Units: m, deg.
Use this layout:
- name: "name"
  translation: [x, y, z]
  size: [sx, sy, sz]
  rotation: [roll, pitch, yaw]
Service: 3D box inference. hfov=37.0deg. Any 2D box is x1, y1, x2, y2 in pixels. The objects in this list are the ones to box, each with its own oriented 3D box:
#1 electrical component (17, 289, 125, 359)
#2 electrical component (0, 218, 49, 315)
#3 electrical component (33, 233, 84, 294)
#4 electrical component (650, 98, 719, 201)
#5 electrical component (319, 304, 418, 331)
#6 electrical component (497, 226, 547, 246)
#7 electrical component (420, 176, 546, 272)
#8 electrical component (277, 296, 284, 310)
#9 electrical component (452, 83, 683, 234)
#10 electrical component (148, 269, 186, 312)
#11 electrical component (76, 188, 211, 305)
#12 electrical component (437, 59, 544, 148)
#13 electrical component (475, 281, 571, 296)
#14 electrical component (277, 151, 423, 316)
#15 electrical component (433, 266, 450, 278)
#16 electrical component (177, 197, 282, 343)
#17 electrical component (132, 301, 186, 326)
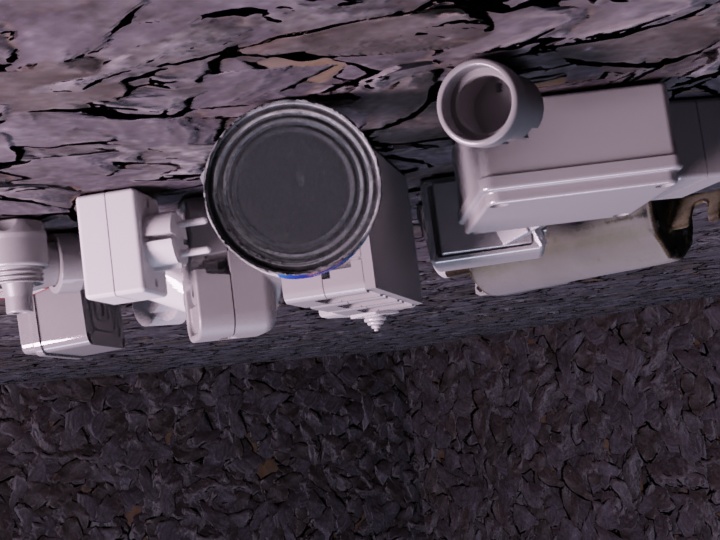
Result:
- name: "electrical component"
  translation: [-0.254, 0.036, 0.942]
  size: [0.057, 0.078, 0.113]
  rotation: [-11, 173, 3]
- name: "electrical component"
  translation: [-0.230, -0.002, 0.719]
  size: [0.043, 0.062, 0.043]
  rotation: [-7, 173, -1]
- name: "electrical component"
  translation: [-0.227, -0.004, 0.775]
  size: [0.055, 0.045, 0.045]
  rotation: [-3, 172, -33]
- name: "electrical component"
  translation: [0.208, -0.073, 0.653]
  size: [0.077, 0.047, 0.066]
  rotation: [-6, 173, -12]
- name: "electrical component"
  translation: [0.000, 0.000, 0.832]
  size: [0.061, 0.096, 0.062]
  rotation: [-1, 171, -39]
- name: "electrical component"
  translation: [0.114, -0.050, 0.709]
  size: [0.055, 0.066, 0.048]
  rotation: [-30, 174, 28]
- name: "electrical component"
  translation: [0.094, -0.038, 0.767]
  size: [0.096, 0.061, 0.061]
  rotation: [-8, 173, 7]
- name: "electrical component"
  translation: [-0.098, 0.005, 0.849]
  size: [0.080, 0.080, 0.051]
  rotation: [-7, 168, -3]
- name: "electrical component"
  translation: [0.112, -0.061, 0.613]
  size: [0.109, 0.056, 0.108]
  rotation: [-7, 173, -2]
- name: "electrical component"
  translation: [-0.141, -0.009, 0.796]
  size: [0.077, 0.044, 0.079]
  rotation: [17, -143, 19]
- name: "electrical component"
  translation: [-0.133, -0.017, 0.682]
  size: [0.077, 0.065, 0.047]
  rotation: [-8, 173, 7]
- name: "electrical component"
  translation: [0.063, -0.077, 0.508]
  size: [0.040, 0.040, 0.046]
  rotation: [-11, 179, 28]
- name: "electrical component"
  translation: [0.154, -0.010, 1.057]
  size: [0.096, 0.061, 0.061]
  rotation: [-13, 171, 41]
- name: "electrical component"
  translation: [-0.009, -0.022, 0.669]
  size: [0.062, 0.089, 0.150]
  rotation: [-9, 173, 13]
- name: "electrical component"
  translation: [0.097, -0.017, 1.039]
  size: [0.046, 0.040, 0.040]
  rotation: [-18, 168, 34]
- name: "electrical component"
  translation: [-0.088, -0.001, 0.732]
  size: [0.059, 0.095, 0.054]
  rotation: [-5, 173, -18]
- name: "electrical component"
  translation: [-0.179, 0.021, 1.001]
  size: [0.074, 0.052, 0.138]
  rotation: [-2, 171, -39]
